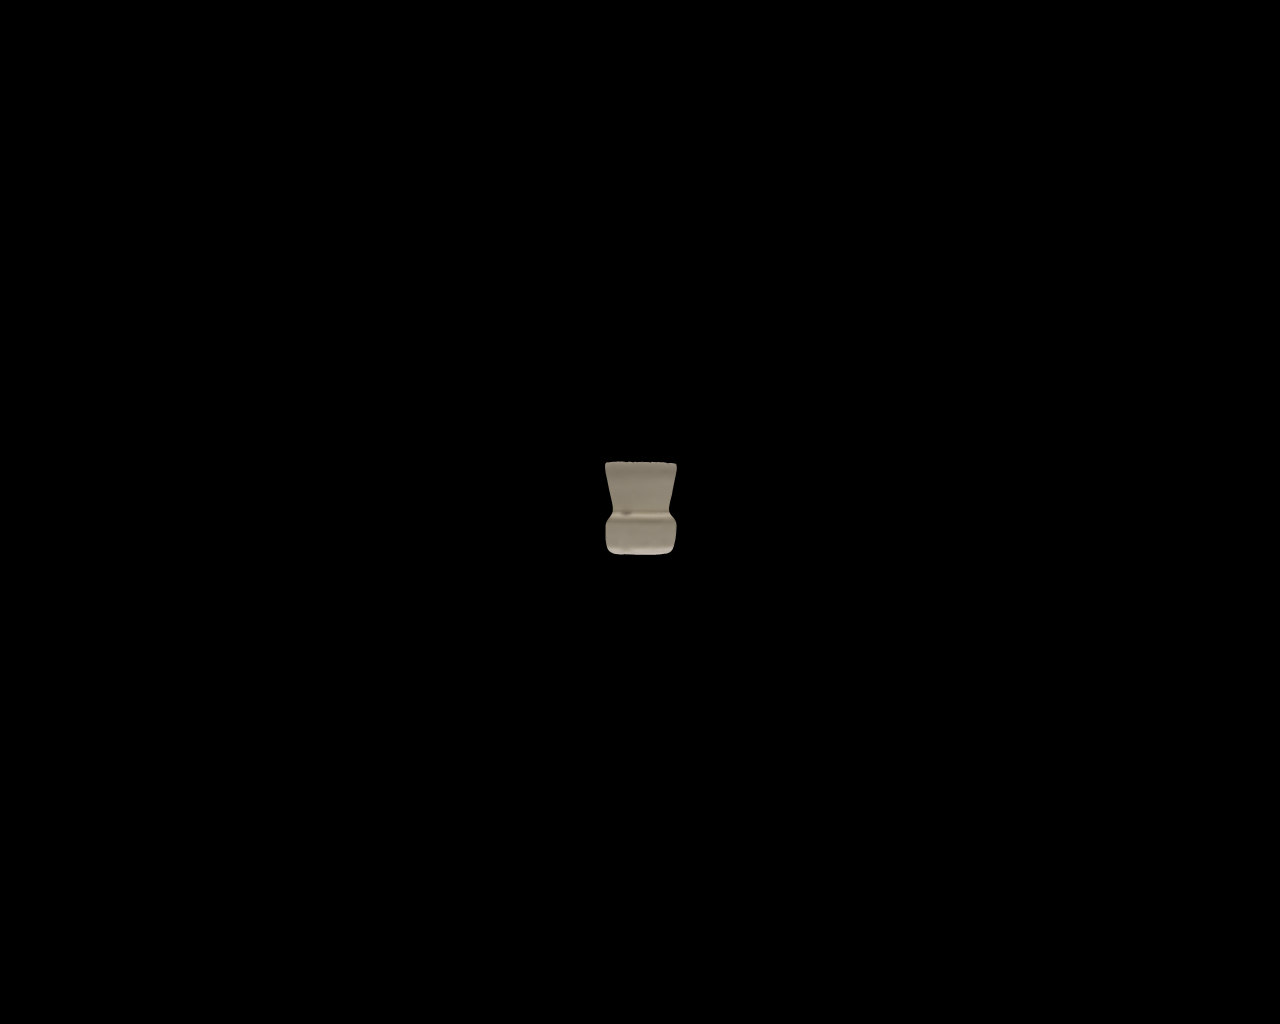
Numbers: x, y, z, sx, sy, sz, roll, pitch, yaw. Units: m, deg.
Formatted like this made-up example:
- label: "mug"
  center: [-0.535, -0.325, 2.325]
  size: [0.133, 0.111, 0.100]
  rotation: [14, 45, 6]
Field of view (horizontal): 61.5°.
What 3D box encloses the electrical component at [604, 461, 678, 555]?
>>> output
- label: "electrical component"
  center: [0.001, -0.003, 0.650]
  size: [0.045, 0.055, 0.045]
  rotation: [0, 0, 0]
